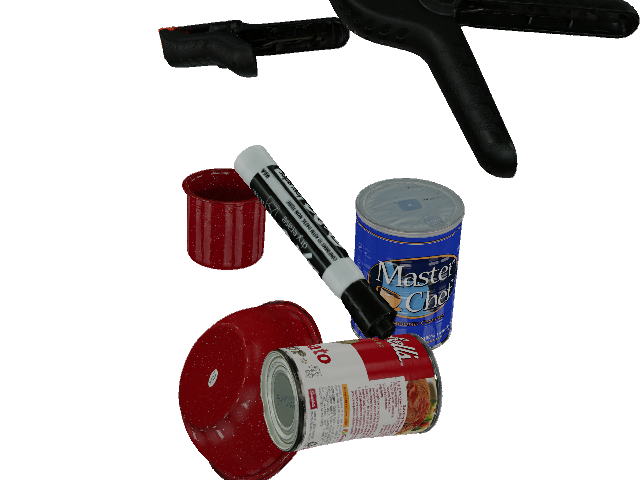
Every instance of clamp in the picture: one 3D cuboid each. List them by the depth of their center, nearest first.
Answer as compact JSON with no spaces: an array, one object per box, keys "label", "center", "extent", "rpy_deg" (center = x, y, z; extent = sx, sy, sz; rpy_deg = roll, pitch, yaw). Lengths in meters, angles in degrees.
[{"label":"clamp","center":[0.073,-0.133,0.653],"extent":[0.210,0.164,0.036],"rpy_deg":[29,-33,11]},{"label":"clamp","center":[-0.063,-0.162,0.873],"extent":[0.120,0.039,0.172],"rpy_deg":[-16,23,-37]}]

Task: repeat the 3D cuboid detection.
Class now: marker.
[{"label":"marker","center":[-0.003,0.001,0.518],"extent":[0.020,0.121,0.020],"rpy_deg":[-30,-27,-17]}]

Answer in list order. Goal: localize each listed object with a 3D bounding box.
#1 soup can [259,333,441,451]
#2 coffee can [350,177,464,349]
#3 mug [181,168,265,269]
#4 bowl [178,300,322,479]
[{"label":"soup can","center":[0.019,0.100,0.702],"extent":[0.102,0.068,0.069],"rpy_deg":[-4,2,-25]},{"label":"coffee can","center":[0.083,0.024,1.036],"extent":[0.103,0.140,0.103],"rpy_deg":[1,32,-1]},{"label":"mug","center":[-0.097,-0.026,1.129],"extent":[0.093,0.081,0.117],"rpy_deg":[7,26,6]},{"label":"bowl","center":[-0.070,0.120,0.892],"extent":[0.055,0.162,0.162],"rpy_deg":[24,-15,-37]}]
